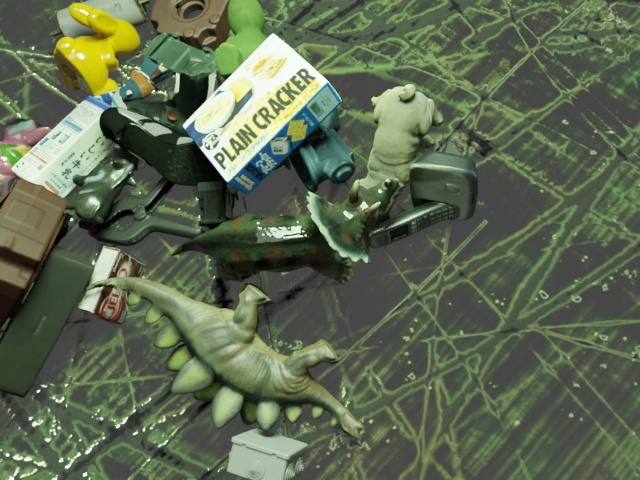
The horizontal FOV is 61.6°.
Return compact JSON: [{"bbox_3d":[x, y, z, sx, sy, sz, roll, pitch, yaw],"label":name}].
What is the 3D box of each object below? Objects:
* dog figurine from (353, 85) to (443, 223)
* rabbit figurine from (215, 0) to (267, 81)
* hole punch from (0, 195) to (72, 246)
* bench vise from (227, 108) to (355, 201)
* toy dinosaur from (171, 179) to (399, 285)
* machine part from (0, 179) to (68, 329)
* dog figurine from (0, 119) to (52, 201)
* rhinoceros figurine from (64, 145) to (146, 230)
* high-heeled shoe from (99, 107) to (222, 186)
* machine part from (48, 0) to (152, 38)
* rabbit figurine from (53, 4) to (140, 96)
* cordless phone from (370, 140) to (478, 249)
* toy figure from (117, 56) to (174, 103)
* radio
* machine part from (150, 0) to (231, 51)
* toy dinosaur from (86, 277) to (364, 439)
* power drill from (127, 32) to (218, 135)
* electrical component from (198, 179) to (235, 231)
[{"bbox_3d":[0.110,-0.133,0.867,0.121,0.172,0.190,16,66,26],"label":"dog figurine"},{"bbox_3d":[-0.121,-0.363,0.992,0.121,0.159,0.170,-7,84,5],"label":"rabbit figurine"},{"bbox_3d":[-0.537,-0.018,0.984,0.115,0.092,0.142,41,76,-14],"label":"hole punch"},{"bbox_3d":[-0.060,-0.159,0.928,0.241,0.128,0.224,-29,69,-9],"label":"bench vise"},{"bbox_3d":[-0.074,0.002,0.813,0.405,0.192,0.131,-8,72,9],"label":"toy dinosaur"},{"bbox_3d":[-0.480,0.022,0.838,0.201,0.087,0.201,-41,33,33],"label":"machine part"},{"bbox_3d":[-0.587,-0.131,1.015,0.219,0.108,0.191,-25,67,-3],"label":"dog figurine"},{"bbox_3d":[-0.386,-0.103,0.964,0.112,0.073,0.190,-19,37,30],"label":"rhinoceros figurine"},{"bbox_3d":[-0.275,-0.172,0.981,0.086,0.248,0.145,-62,28,18],"label":"high-heeled shoe"},{"bbox_3d":[-0.454,-0.468,1.128,0.243,0.079,0.079,-17,69,3],"label":"machine part"},{"bbox_3d":[-0.442,-0.388,1.073,0.122,0.162,0.173,28,59,30],"label":"rabbit figurine"},{"bbox_3d":[0.149,-0.060,0.841,0.184,0.146,0.089,-27,59,-3],"label":"cordless phone"},{"bbox_3d":[-0.340,-0.327,1.068,0.057,0.064,0.154,41,85,-18],"label":"toy figure"},{"bbox_3d":[-0.454,0.121,0.870,0.073,0.131,0.229,31,84,-27],"label":"radio"},{"bbox_3d":[-0.260,-0.466,1.106,0.179,0.056,0.179,-4,68,9],"label":"machine part"},{"bbox_3d":[-0.139,0.161,0.818,0.472,0.105,0.198,35,81,11],"label":"toy dinosaur"},{"bbox_3d":[-0.254,-0.254,0.951,0.232,0.207,0.086,23,52,5],"label":"power drill"},{"bbox_3d":[-0.179,-0.078,0.933,0.048,0.075,0.119,-5,83,7],"label":"electrical component"}]
